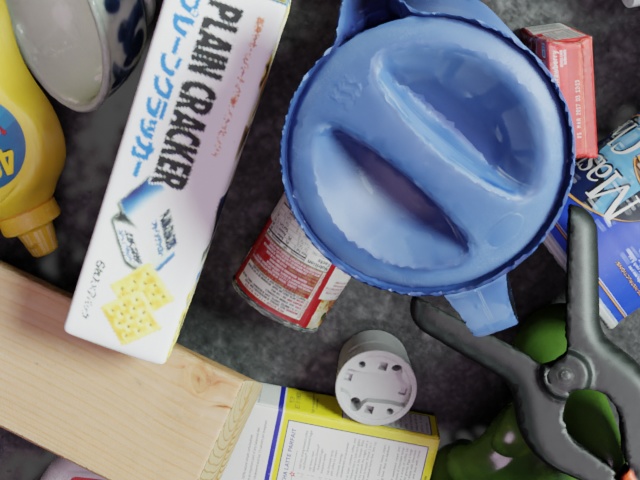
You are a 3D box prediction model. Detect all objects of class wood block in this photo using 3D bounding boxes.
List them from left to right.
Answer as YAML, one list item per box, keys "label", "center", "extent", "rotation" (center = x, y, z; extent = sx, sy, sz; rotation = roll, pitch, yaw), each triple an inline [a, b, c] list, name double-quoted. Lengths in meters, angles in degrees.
- label: "wood block"
  center: [-0.152, 0.088, 0.686]
  extent: [0.206, 0.090, 0.091]
  rotation: [24, 84, 8]

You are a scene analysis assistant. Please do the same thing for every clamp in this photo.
- label: "clamp"
  center: [0.147, 0.068, 0.620]
  extent: [0.120, 0.039, 0.171]
  rotation: [-41, 82, 13]

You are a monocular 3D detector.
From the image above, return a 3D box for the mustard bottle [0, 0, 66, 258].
- label: "mustard bottle"
  center: [-0.217, -0.077, 0.686]
  extent: [0.096, 0.058, 0.191]
  rotation: [-14, 108, 25]

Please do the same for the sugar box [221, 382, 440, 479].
- label: "sugar box"
  center: [-0.011, 0.157, 0.764]
  extent: [0.176, 0.048, 0.093]
  rotation: [13, 106, 1]

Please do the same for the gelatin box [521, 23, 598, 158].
- label: "gelatin box"
  center: [0.147, -0.093, 0.664]
  extent: [0.030, 0.089, 0.073]
  rotation: [-6, 107, 2]

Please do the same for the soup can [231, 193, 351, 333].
- label: "soup can"
  center: [-0.005, 0.001, 0.705]
  extent: [0.068, 0.068, 0.102]
  rotation: [29, 104, -8]

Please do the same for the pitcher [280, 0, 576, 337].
- label: "pitcher"
  center: [0.063, -0.063, 0.590]
  extent: [0.145, 0.242, 0.149]
  rotation: [22, 110, -1]

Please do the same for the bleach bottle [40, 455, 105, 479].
- label: "bleach bottle"
  center: [-0.174, 0.200, 0.771]
  extent: [0.102, 0.068, 0.251]
  rotation: [22, 103, -2]

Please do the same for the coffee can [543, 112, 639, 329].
- label: "coffee can"
  center: [0.210, -0.025, 0.677]
  extent: [0.140, 0.103, 0.103]
  rotation: [-37, 103, 10]
